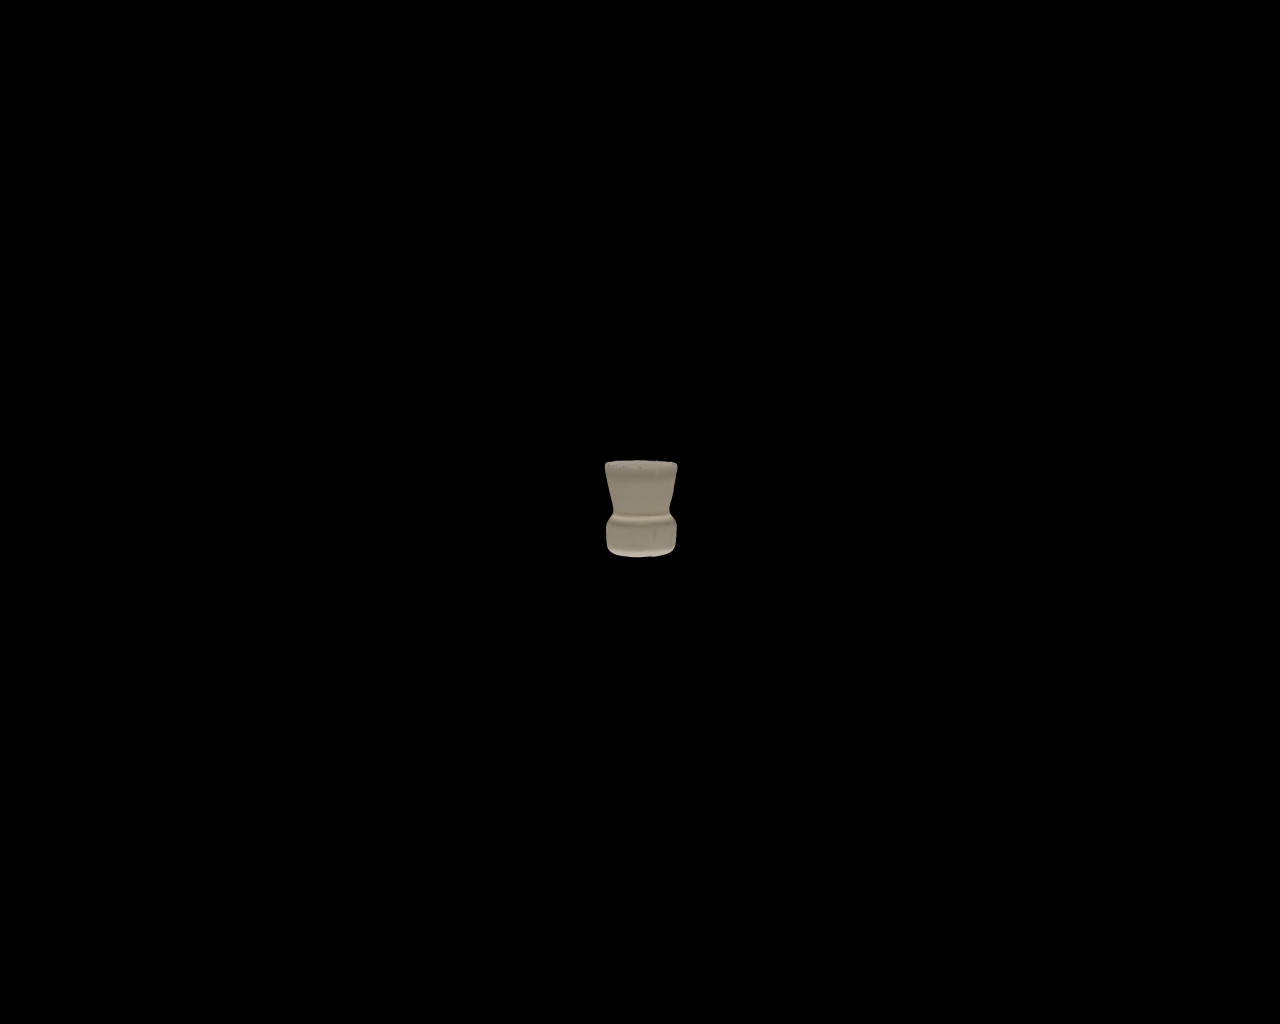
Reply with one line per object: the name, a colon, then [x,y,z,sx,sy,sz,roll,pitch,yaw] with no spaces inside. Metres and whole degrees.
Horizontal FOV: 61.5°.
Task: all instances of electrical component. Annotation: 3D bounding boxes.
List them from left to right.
electrical component: [0.001,-0.003,0.650,0.045,0.055,0.045,0,7,0]
